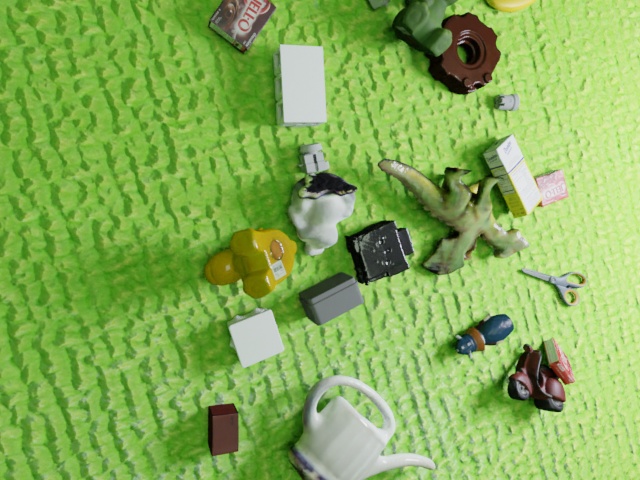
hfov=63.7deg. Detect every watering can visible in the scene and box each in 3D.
[{"bbox_3d":[0.079,0.437,1.061,0.226,0.104,0.345,-46,104,-12],"label":"watering can"}]

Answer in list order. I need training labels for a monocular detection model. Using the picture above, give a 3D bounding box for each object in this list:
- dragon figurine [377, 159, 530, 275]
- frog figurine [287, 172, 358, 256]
[{"bbox_3d":[0.291,-0.037,1.138,0.410,0.123,0.241,6,97,-18],"label":"dragon figurine"},{"bbox_3d":[0.003,-0.053,1.048,0.138,0.125,0.155,-18,134,-26],"label":"frog figurine"}]
